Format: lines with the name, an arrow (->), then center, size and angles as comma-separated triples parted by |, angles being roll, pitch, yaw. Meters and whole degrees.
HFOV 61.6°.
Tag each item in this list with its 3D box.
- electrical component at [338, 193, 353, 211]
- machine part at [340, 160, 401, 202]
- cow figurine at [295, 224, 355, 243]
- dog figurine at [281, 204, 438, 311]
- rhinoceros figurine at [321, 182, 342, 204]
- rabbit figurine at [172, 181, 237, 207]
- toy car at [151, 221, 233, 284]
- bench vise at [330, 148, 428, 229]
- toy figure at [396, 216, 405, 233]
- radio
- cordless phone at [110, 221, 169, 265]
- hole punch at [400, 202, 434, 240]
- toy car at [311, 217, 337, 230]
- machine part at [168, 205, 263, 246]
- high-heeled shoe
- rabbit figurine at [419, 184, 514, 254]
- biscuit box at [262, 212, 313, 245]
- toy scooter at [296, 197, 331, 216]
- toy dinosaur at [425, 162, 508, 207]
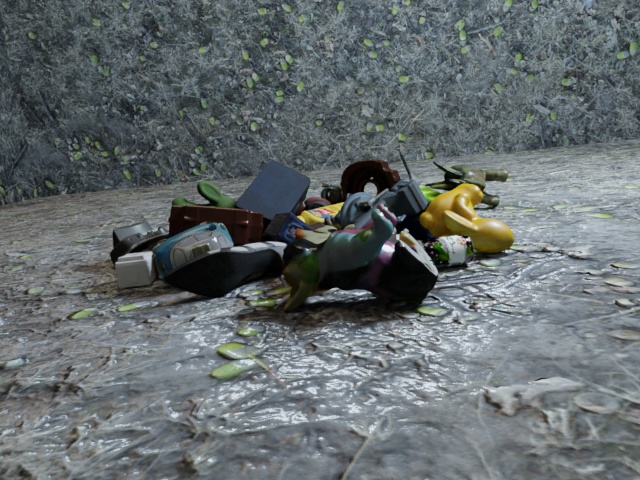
electrical component -> 0.092, -0.081, 1.321 | 0.075, 0.119, 0.048 | 13, 50, -6
machine part -> 0.141, -0.137, 1.472 | 0.180, 0.179, 0.056 | 1, 11, 28
cow figurine -> 0.014, 0.021, 0.985 | 0.127, 0.085, 0.195 | 8, 20, 0
dog figurine -> 0.047, 0.053, 0.829 | 0.219, 0.191, 0.108 | -38, 5, 19
rhinoceros figurine -> 0.051, -0.121, 1.606 | 0.112, 0.073, 0.190 | 24, 2, 14
rabbit figurine -> -0.289, -0.073, 1.397 | 0.170, 0.159, 0.121 | -17, 5, -16
toy car -> -0.231, 0.025, 1.027 | 0.162, 0.109, 0.103 | -17, 6, -29
bench vise -> 0.112, -0.069, 1.192 | 0.241, 0.128, 0.223 | -5, 45, 57
toy figure -> 0.173, -0.050, 1.309 | 0.057, 0.064, 0.155 | 30, 3, -24
radio -> -0.122, -0.104, 1.398 | 0.131, 0.073, 0.230 | 24, 44, 5
cordless phone -> -0.377, 0.022, 1.250 | 0.184, 0.088, 0.146 | 12, 18, 24
hole punch -> 0.252, -0.048, 1.202 | 0.142, 0.092, 0.116 | -19, 14, -34
toy car -> -0.002, -0.004, 1.196 | 0.089, 0.053, 0.202 | -27, 12, -1
machine part -> -0.231, -0.024, 1.203 | 0.201, 0.087, 0.201 | 4, -4, -9
high-heeled shoe -> -0.163, 0.041, 0.997 | 0.249, 0.086, 0.145 | -1, 14, -19
rabbit figurine -> 0.290, -0.030, 1.046 | 0.162, 0.121, 0.173 | -6, 29, -37
biscuit box -> -0.073, -0.017, 1.155 | 0.059, 0.063, 0.203 | 35, -6, -12
toy scooter -> -0.050, -0.082, 1.531 | 0.184, 0.075, 0.135 | -9, 11, 7
toy dinosaur -> 0.399, -0.156, 1.465 | 0.199, 0.105, 0.471 | 10, 5, 0
